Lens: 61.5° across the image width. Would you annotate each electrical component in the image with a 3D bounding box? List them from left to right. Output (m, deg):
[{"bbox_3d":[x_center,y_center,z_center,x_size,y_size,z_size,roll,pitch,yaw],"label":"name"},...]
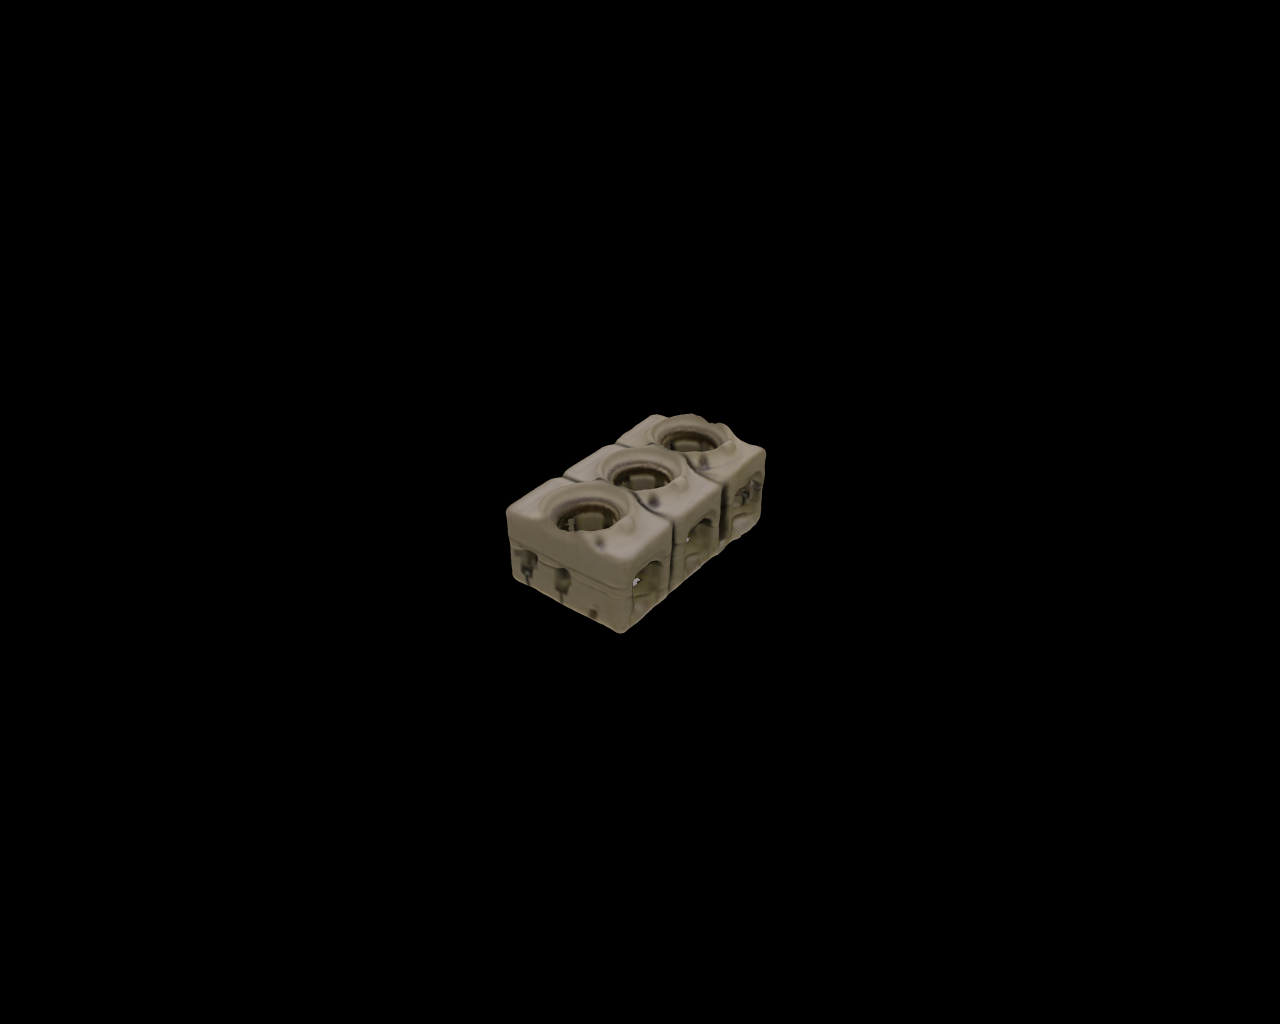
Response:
[{"bbox_3d":[0.001,-0.003,0.650,0.089,0.061,0.150,22,40,30],"label":"electrical component"}]
